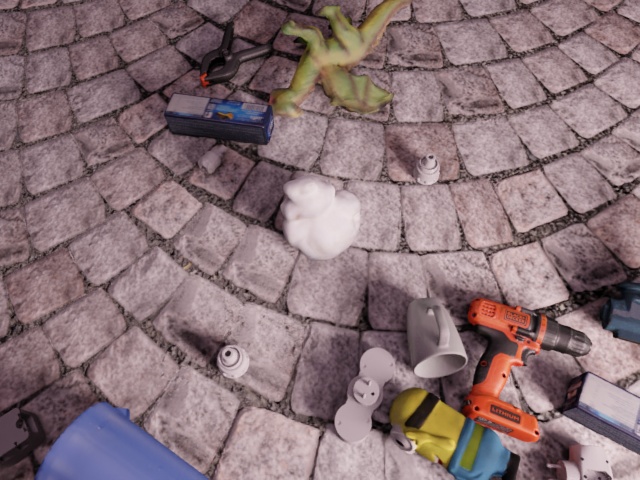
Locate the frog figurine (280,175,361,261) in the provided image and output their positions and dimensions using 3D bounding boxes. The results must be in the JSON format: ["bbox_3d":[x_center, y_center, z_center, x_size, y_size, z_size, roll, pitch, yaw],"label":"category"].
[{"bbox_3d":[0.003,-0.042,0.838,0.138,0.156,0.125,-20,65,-9],"label":"frog figurine"}]

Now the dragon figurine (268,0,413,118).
[{"bbox_3d":[0.065,-0.365,1.067,0.412,0.121,0.244,-24,81,-9],"label":"dragon figurine"}]
